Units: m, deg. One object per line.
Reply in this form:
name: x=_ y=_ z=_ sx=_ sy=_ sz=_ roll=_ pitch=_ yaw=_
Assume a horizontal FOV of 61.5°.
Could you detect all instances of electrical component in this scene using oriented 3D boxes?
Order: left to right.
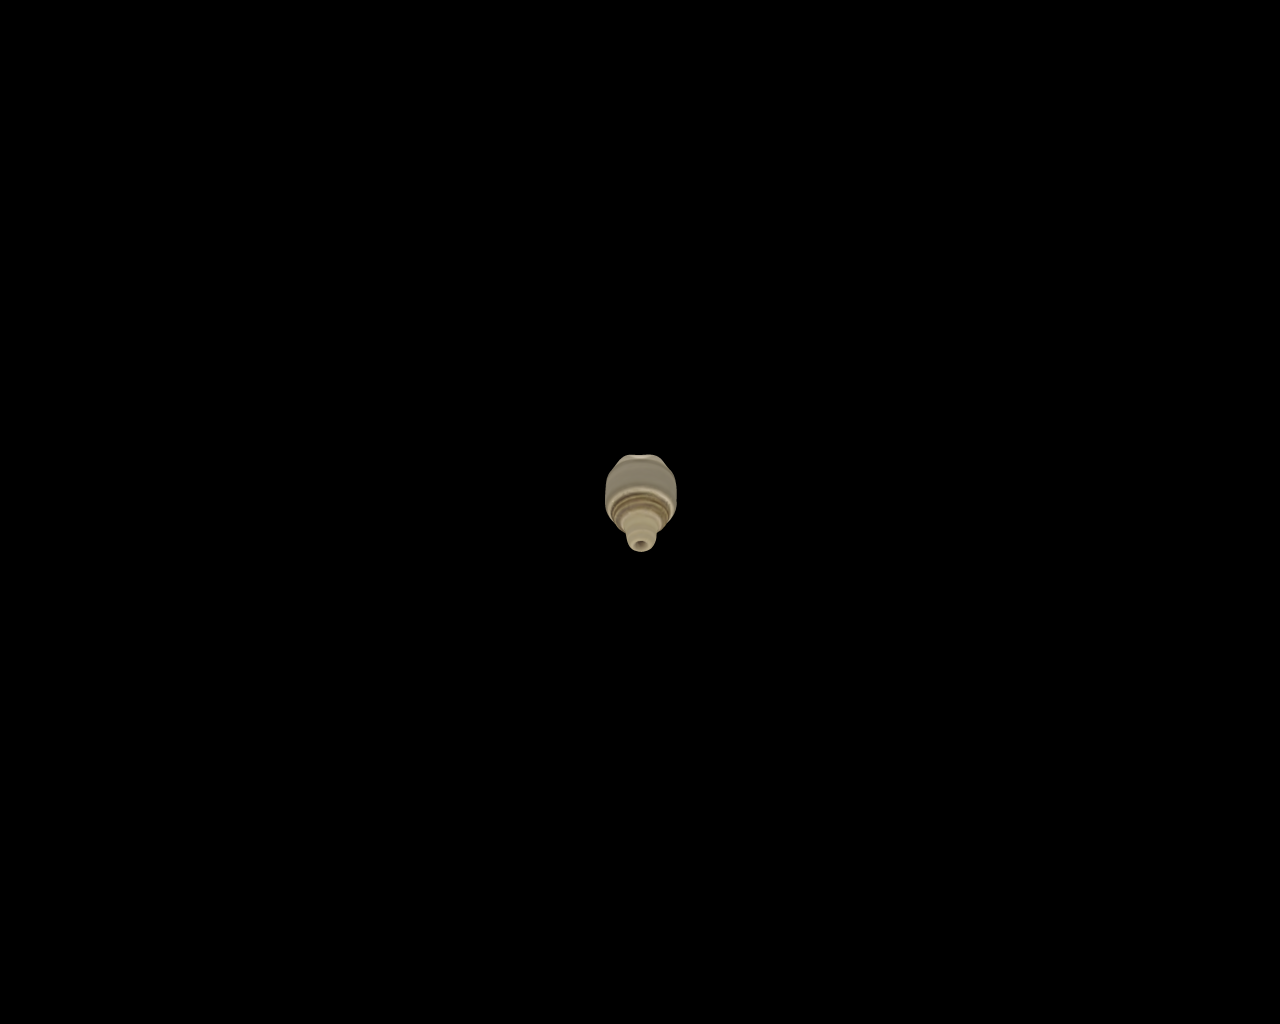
electrical component: x=0.001 y=-0.003 z=0.650 sx=0.043 sy=0.062 sz=0.043 roll=0 pitch=-42 yaw=0
